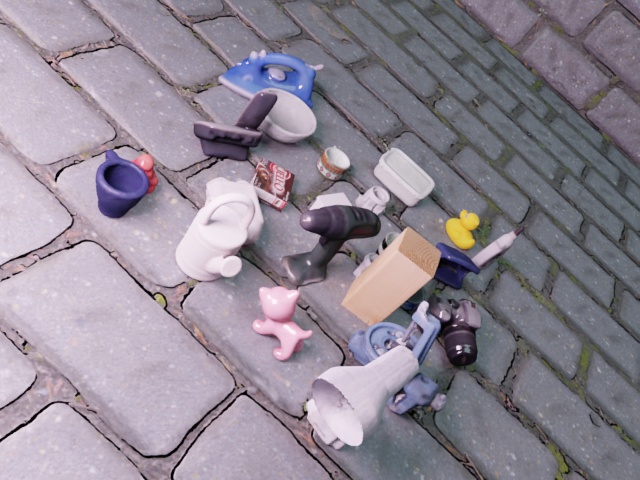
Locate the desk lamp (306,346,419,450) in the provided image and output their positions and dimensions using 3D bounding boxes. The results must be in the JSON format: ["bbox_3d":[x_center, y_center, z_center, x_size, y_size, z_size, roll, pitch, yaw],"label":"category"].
[{"bbox_3d":[0.062,0.263,0.960,0.204,0.213,0.118,-22,69,-46],"label":"desk lamp"}]

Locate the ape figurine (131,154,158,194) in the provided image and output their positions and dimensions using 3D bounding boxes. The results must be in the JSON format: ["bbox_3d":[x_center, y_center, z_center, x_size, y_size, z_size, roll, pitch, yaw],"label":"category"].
[{"bbox_3d":[-0.343,-0.127,1.089,0.078,0.092,0.076,20,45,-22],"label":"ape figurine"}]

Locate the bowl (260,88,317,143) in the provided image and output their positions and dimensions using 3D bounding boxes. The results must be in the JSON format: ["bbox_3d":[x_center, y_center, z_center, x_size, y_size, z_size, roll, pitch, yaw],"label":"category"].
[{"bbox_3d":[-0.096,-0.300,1.442,0.168,0.074,0.167,21,45,-22],"label":"bowl"}]

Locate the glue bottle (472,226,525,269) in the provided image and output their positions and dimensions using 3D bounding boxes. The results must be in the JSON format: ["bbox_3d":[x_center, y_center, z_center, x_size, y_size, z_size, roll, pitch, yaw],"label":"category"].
[{"bbox_3d":[0.478,0.017,1.523,0.078,0.173,0.037,-12,62,-43],"label":"glue bottle"}]

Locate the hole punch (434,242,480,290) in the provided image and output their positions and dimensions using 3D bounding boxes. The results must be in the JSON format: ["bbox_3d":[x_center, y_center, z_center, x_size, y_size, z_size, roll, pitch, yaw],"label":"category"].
[{"bbox_3d":[0.338,0.052,1.448,0.109,0.091,0.101,25,43,-17],"label":"hole punch"}]

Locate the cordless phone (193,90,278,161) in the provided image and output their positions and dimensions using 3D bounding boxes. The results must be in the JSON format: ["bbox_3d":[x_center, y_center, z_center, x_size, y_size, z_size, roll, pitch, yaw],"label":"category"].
[{"bbox_3d":[-0.185,-0.271,1.266,0.148,0.184,0.094,-1,55,-38],"label":"cordless phone"}]

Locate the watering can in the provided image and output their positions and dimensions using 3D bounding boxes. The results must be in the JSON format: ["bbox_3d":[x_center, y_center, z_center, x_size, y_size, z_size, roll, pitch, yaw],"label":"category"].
[{"bbox_3d":[-0.178,-0.010,1.034,0.101,0.193,0.172,-18,66,-45],"label":"watering can"}]

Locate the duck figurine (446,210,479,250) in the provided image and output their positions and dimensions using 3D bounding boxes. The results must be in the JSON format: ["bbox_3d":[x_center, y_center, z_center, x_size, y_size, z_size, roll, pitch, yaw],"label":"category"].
[{"bbox_3d":[0.404,-0.033,1.578,0.078,0.086,0.104,2,53,-36],"label":"duck figurine"}]

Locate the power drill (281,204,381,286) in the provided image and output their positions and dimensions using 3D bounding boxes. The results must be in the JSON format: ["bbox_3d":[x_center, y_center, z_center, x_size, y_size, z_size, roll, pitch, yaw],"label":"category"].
[{"bbox_3d":[0.011,0.004,1.153,0.230,0.208,0.075,-11,62,-42],"label":"power drill"}]

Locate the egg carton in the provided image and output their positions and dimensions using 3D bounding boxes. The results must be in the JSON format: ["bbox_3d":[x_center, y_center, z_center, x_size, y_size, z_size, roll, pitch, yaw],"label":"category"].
[{"bbox_3d":[-0.175,-0.060,1.175,0.107,0.069,0.150,4,52,-35],"label":"egg carton"}]

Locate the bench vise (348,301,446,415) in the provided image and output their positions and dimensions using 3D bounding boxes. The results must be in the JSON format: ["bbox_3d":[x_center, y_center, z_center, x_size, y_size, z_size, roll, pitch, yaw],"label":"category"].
[{"bbox_3d":[0.179,0.216,1.085,0.207,0.219,0.122,38,41,-3],"label":"bench vise"}]

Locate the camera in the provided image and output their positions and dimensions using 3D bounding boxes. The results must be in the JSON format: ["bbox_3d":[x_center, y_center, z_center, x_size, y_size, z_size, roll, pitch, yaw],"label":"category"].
[{"bbox_3d":[0.304,0.202,1.284,0.143,0.100,0.137,21,44,-21],"label":"camera"}]

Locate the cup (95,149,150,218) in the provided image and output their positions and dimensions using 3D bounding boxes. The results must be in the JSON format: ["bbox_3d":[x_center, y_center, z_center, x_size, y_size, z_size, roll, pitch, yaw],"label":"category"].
[{"bbox_3d":[-0.372,-0.095,1.038,0.092,0.094,0.117,-11,62,-42],"label":"cup"}]

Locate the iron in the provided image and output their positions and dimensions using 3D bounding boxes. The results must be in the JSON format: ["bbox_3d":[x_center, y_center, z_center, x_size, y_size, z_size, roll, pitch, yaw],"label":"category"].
[{"bbox_3d":[-0.120,-0.433,1.490,0.259,0.141,0.118,8,50,-32],"label":"iron"}]

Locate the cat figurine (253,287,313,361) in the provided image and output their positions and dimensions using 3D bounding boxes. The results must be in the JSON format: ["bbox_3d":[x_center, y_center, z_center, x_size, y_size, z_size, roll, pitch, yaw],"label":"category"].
[{"bbox_3d":[-0.065,0.140,1.046,0.127,0.117,0.067,47,41,8],"label":"cat figurine"}]
